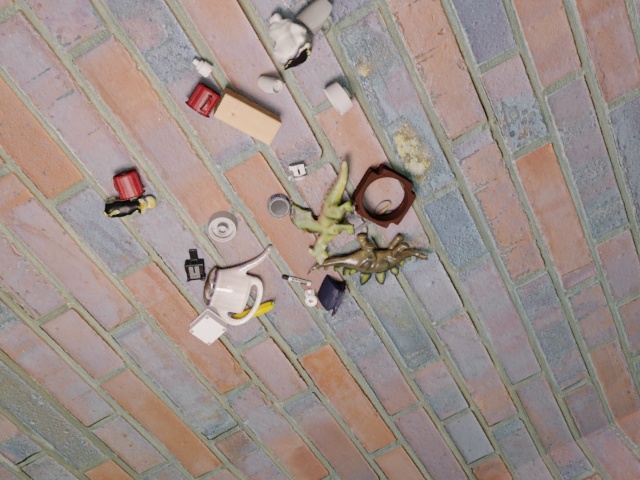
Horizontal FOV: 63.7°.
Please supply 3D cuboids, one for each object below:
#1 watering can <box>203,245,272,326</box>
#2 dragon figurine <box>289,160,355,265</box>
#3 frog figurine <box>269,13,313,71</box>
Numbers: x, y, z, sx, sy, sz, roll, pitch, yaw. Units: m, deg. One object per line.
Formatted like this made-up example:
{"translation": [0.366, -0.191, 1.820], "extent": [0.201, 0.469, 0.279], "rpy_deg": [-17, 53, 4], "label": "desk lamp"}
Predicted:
{"translation": [-0.320, 0.159, 1.977], "extent": [0.224, 0.105, 0.345], "rpy_deg": [16, 98, -13], "label": "watering can"}
{"translation": [0.006, -0.096, 1.901], "extent": [0.243, 0.124, 0.403], "rpy_deg": [-6, 115, 4], "label": "dragon figurine"}
{"translation": [-0.104, -0.636, 1.641], "extent": [0.160, 0.124, 0.135], "rpy_deg": [55, 131, 9], "label": "frog figurine"}
